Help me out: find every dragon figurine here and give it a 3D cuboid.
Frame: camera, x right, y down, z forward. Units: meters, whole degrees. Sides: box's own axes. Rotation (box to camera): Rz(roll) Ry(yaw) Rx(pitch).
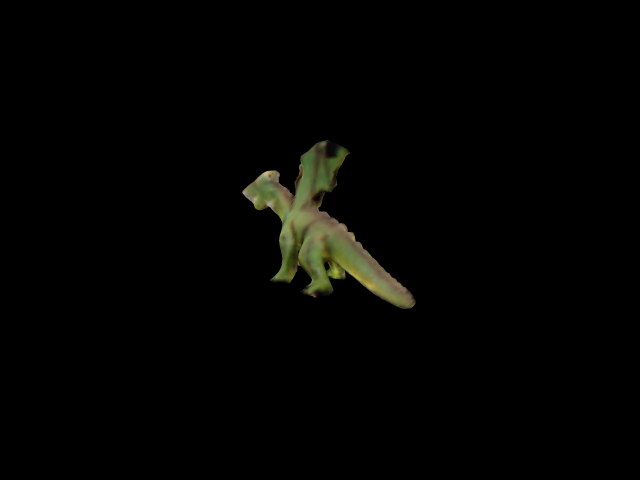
[{"bbox_3d":[0.003,-0.043,0.850,0.123,0.241,0.411,-7,11,-42],"label":"dragon figurine"}]
